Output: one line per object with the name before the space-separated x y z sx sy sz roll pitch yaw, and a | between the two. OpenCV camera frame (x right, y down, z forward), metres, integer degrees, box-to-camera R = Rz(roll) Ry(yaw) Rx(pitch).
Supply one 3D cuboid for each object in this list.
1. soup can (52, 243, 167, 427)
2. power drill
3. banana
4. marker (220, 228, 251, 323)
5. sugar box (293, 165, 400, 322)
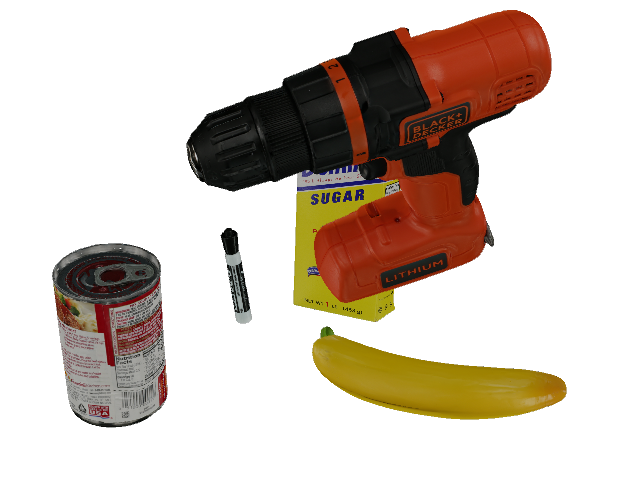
soup can | -0.135 0.062 0.698 0.068 0.102 0.068 1 30 -1
power drill | 0.028 -0.034 0.579 0.184 0.057 0.187 -18 -27 -5
banana | 0.067 0.093 0.744 0.198 0.037 0.069 12 35 31
marker | -0.096 0.040 1.211 0.020 0.121 0.020 -6 30 3
sugar box | 0.024 -0.020 0.990 0.093 0.176 0.048 9 19 28
